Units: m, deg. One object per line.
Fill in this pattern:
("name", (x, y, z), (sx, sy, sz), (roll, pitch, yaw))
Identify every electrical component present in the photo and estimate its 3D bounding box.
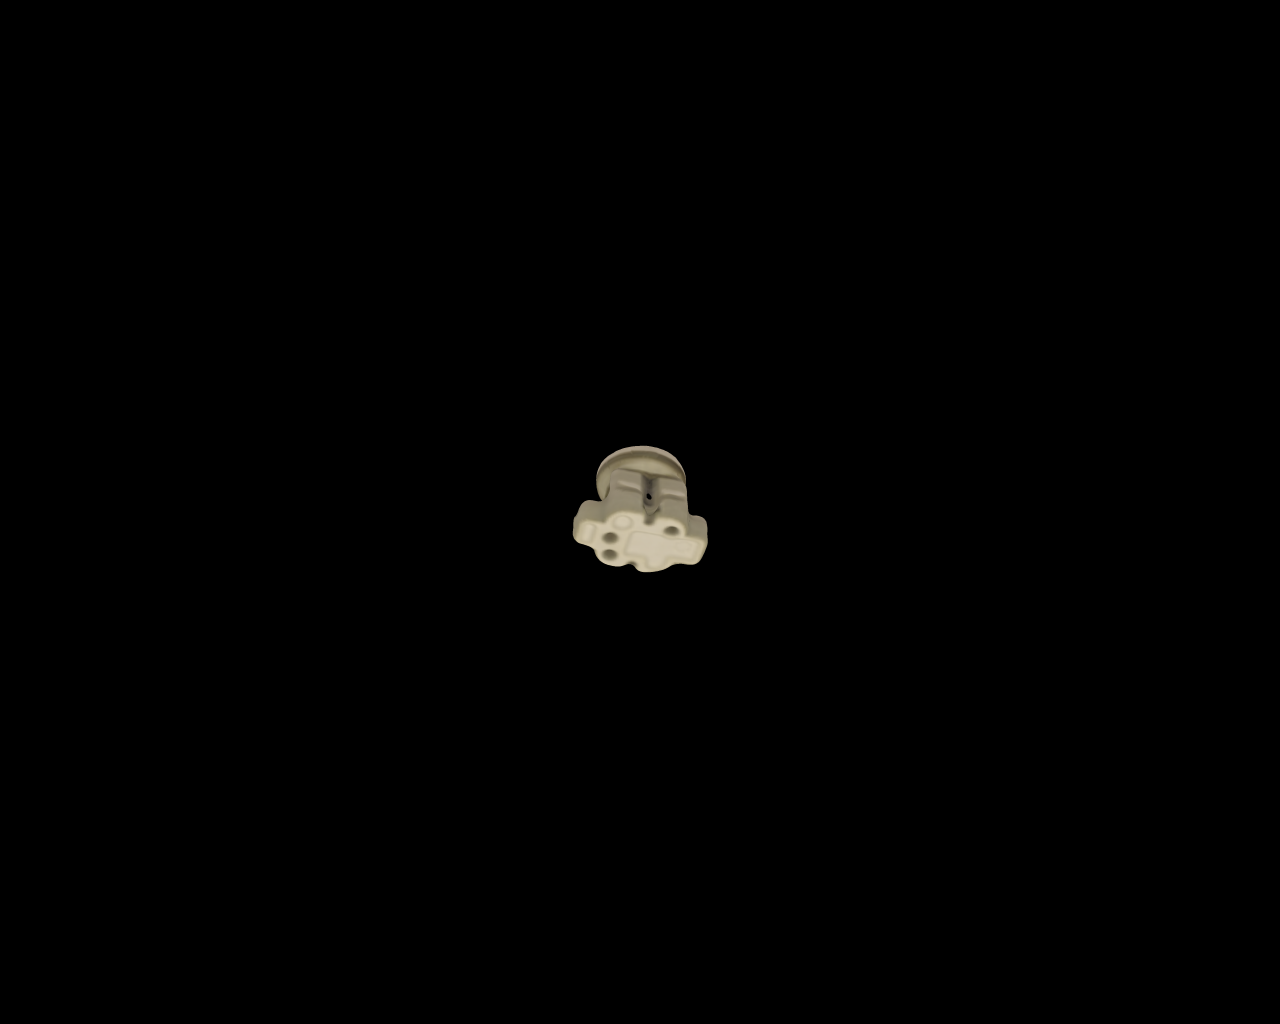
("electrical component", (0.001, -0.003, 0.650), (0.078, 0.057, 0.057), (10, -43, -11))
